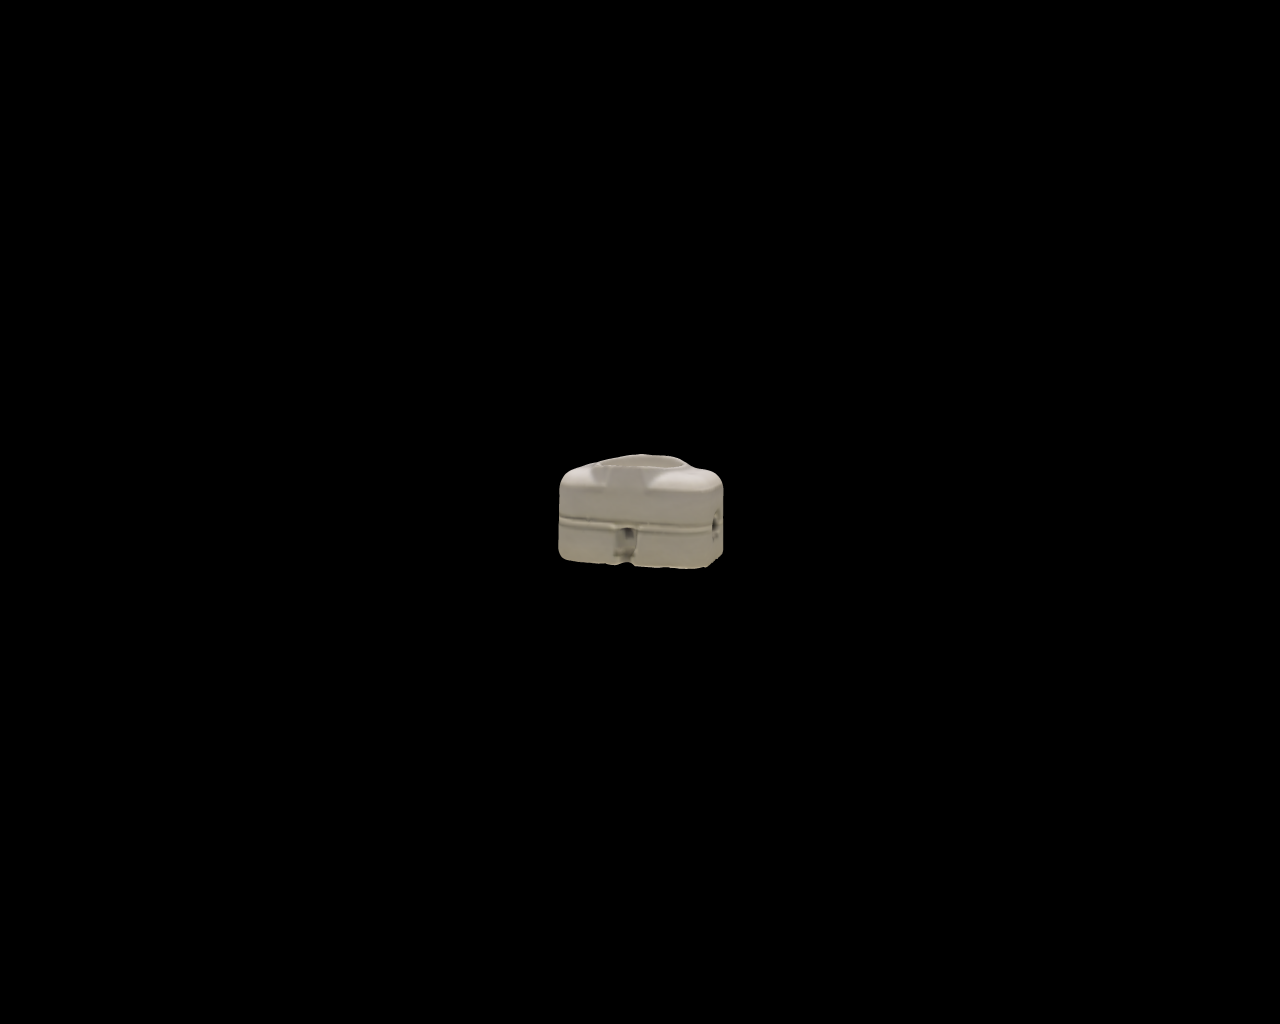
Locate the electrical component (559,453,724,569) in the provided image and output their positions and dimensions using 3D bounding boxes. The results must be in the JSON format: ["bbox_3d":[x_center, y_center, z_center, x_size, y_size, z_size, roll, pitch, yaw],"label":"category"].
[{"bbox_3d":[0.001,-0.003,0.650,0.095,0.059,0.054,4,12,20],"label":"electrical component"}]
